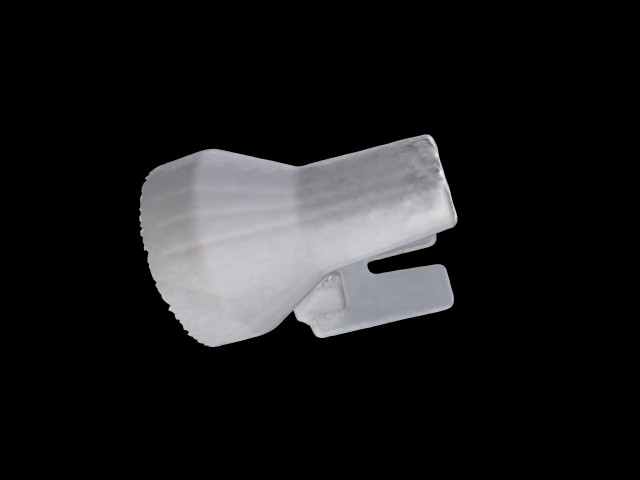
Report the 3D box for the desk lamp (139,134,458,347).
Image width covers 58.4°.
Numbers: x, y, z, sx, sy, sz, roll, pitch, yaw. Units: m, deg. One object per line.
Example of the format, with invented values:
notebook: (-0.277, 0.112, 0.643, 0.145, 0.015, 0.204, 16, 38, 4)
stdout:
desk lamp: (0.004, 0.001, 0.400, 0.203, 0.213, 0.118, -13, 74, -3)
